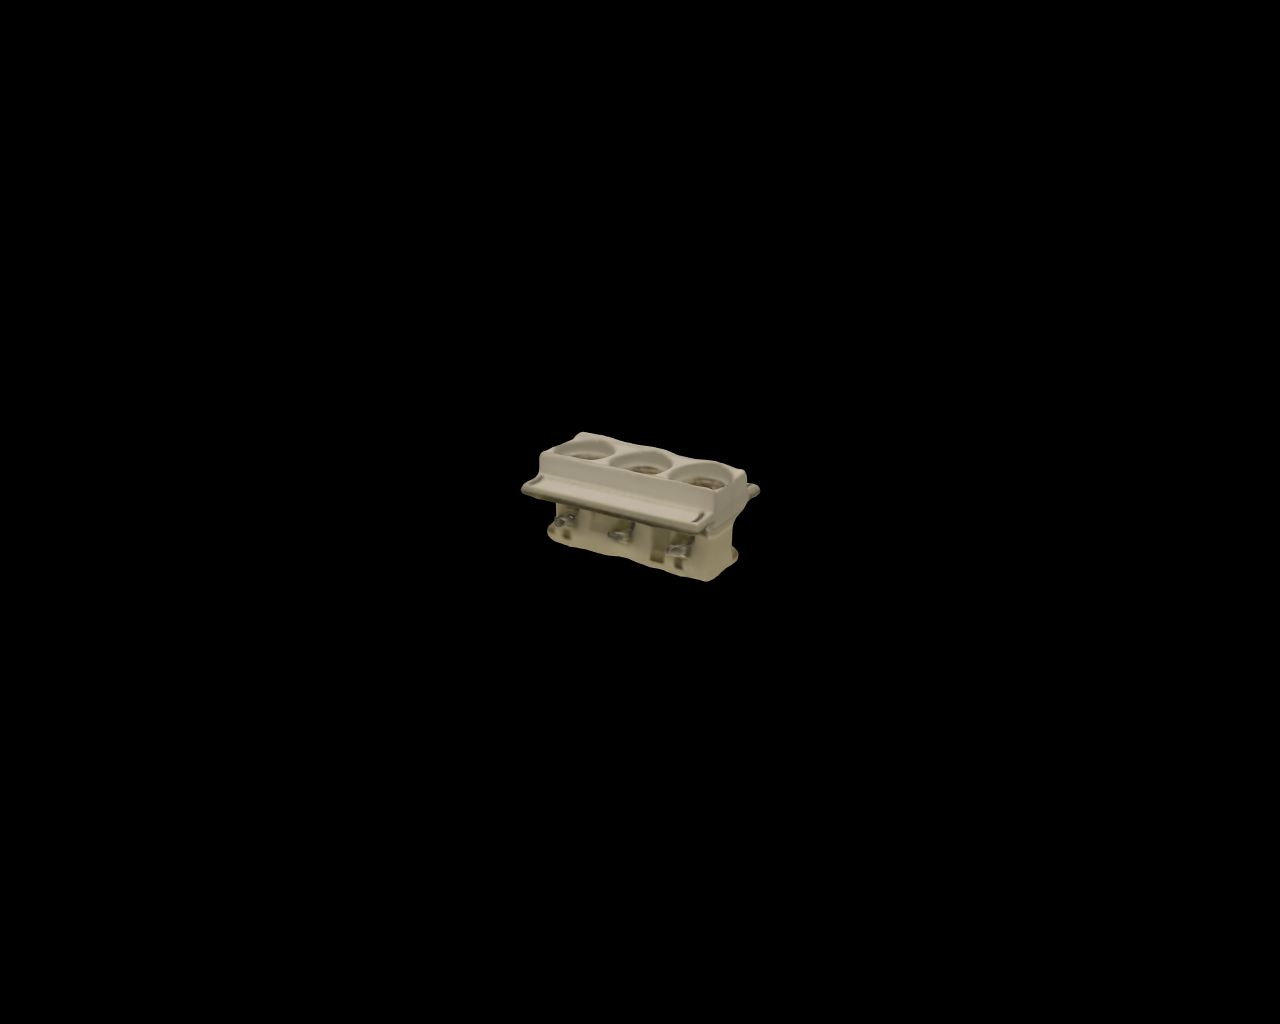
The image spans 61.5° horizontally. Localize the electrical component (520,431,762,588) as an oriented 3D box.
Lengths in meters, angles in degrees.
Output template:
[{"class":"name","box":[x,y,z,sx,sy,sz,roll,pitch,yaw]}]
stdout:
[{"class":"electrical component","box":[0.001,-0.003,0.650,0.121,0.063,0.079,14,27,29]}]
